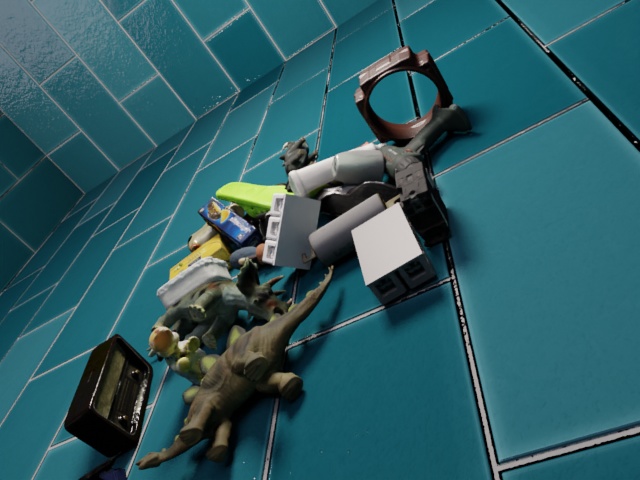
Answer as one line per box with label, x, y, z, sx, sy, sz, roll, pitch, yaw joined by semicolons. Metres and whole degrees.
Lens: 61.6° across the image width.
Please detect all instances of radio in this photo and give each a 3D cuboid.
radio;-0.420;0.313;1.093;0.073;0.131;0.230;-32;27;11

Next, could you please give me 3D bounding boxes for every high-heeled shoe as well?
high-heeled shoe;0.097;-0.087;1.198;0.249;0.086;0.145;2;7;24

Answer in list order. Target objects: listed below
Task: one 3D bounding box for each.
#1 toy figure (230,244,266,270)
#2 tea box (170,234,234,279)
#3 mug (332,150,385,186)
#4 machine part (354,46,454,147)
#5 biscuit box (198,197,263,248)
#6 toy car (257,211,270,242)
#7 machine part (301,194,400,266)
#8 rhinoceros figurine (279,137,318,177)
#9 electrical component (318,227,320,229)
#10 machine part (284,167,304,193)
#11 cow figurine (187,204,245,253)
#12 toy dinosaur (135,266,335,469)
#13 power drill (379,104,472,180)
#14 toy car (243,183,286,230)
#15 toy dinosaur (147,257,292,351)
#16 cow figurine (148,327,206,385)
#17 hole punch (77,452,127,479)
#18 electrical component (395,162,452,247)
toy figure;-0.143;0.036;1.274;0.155;0.057;0.064;-13;42;31
tea box;-0.308;0.070;1.406;0.170;0.068;0.098;-36;26;2
mug;0.080;-0.158;1.217;0.109;0.107;0.081;116;154;-58
machine part;0.199;-0.335;1.278;0.201;0.201;0.087;-25;33;23
biscuit box;-0.235;-0.037;1.410;0.203;0.062;0.059;32;71;36
toy car;-0.096;-0.039;1.282;0.056;0.073;0.202;-14;0;-28
machine part;0.065;-0.019;1.084;0.243;0.079;0.079;-31;28;12
rhinoceros figurine;-0.068;-0.246;1.616;0.112;0.073;0.190;-39;27;21
electrical component;-0.002;-0.004;1.202;0.063;0.021;0.094;-45;27;-15
machine part;-0.046;-0.150;1.383;0.084;0.039;0.139;2;27;3
cow figurine;-0.294;-0.030;1.535;0.195;0.085;0.127;-43;34;-9
toy dinosaur;-0.121;0.213;0.924;0.471;0.105;0.199;-39;23;-13
power drill;0.233;-0.201;1.177;0.207;0.086;0.232;-48;25;-4
toy car;-0.159;-0.095;1.505;0.089;0.053;0.202;0;46;54
toy dinosaur;-0.235;0.146;1.160;0.405;0.131;0.192;-16;21;44
cow figurine;-0.266;0.216;1.019;0.098;0.167;0.068;-2;49;47
hole punch;-0.391;0.447;0.921;0.142;0.092;0.116;-42;-3;-3
electrical component;0.187;-0.071;0.976;0.058;0.114;0.134;-23;30;19
